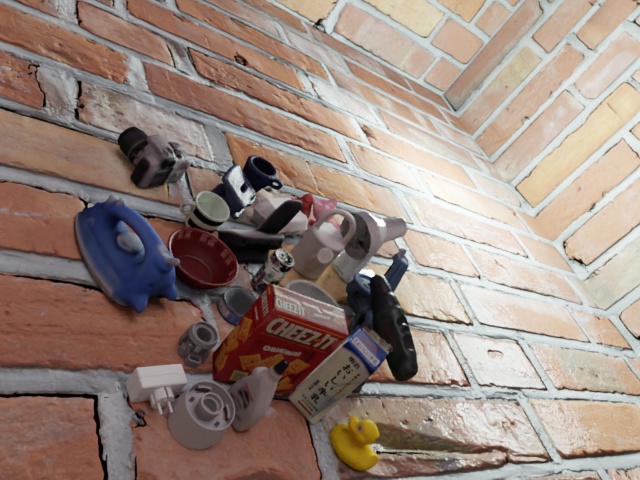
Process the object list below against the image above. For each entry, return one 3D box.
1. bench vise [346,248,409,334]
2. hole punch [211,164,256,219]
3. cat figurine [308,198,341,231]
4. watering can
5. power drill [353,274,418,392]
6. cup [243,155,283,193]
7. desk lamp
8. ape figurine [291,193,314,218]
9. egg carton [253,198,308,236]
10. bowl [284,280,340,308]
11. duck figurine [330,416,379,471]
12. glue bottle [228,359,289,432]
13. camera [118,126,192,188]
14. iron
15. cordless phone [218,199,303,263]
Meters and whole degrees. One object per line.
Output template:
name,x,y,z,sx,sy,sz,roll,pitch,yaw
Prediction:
bench vise,0.158,0.136,1.388,0.122,0.219,0.207,11,41,-41
hole punch,-0.209,-0.125,1.441,0.101,0.091,0.109,36,30,-8
cat figurine,0.022,-0.061,1.594,0.128,0.117,0.067,36,30,-9
watering can,0.015,0.006,1.421,0.101,0.193,0.172,20,36,-31
power drill,0.113,0.220,1.238,0.076,0.208,0.229,9,43,-43
cup,-0.163,-0.157,1.531,0.118,0.094,0.092,38,30,-5
desk lamp,0.123,0.015,1.513,0.204,0.213,0.117,0,49,-49
ape figurine,-0.051,-0.094,1.580,0.076,0.092,0.077,-5,53,-52
egg carton,-0.102,-0.058,1.496,0.151,0.069,0.107,-8,55,-53
bowl,-0.030,0.173,1.269,0.168,0.074,0.167,29,32,-20
duck figurine,0.080,0.386,1.105,0.104,0.086,0.078,46,30,10
glue bottle,-0.103,0.254,0.981,0.037,0.173,0.078,2,47,-47
camera,-0.389,-0.206,1.332,0.136,0.100,0.143,47,30,10
iron,-0.356,0.001,1.056,0.258,0.141,0.119,48,31,13
cordless phone,-0.133,-0.036,1.317,0.148,0.185,0.094,-2,50,-50
